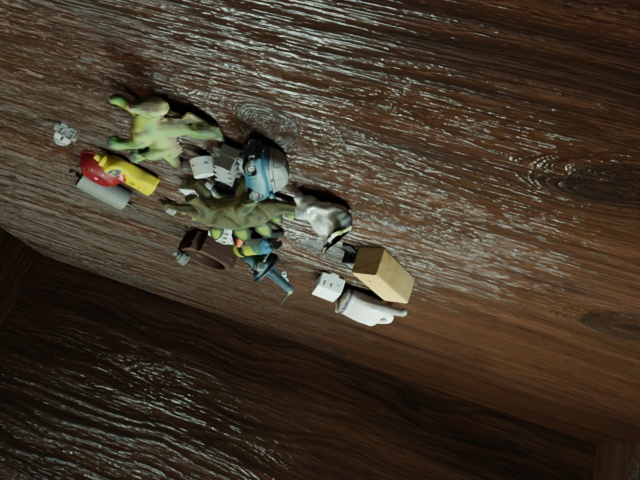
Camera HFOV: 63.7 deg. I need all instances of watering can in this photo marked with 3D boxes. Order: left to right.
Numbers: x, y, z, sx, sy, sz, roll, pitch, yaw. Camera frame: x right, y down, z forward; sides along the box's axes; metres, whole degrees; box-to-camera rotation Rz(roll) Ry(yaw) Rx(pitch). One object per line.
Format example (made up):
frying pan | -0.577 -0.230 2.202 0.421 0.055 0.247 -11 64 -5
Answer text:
watering can | 0.178 0.250 1.915 0.224 0.105 0.343 24 161 -7

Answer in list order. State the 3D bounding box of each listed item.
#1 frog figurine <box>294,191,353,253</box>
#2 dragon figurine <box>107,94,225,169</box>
frog figurine | 0.004 -0.067 1.332 0.161 0.123 0.136 54 173 13
dragon figurine | -0.338 -0.238 1.201 0.243 0.123 0.407 7 171 16
